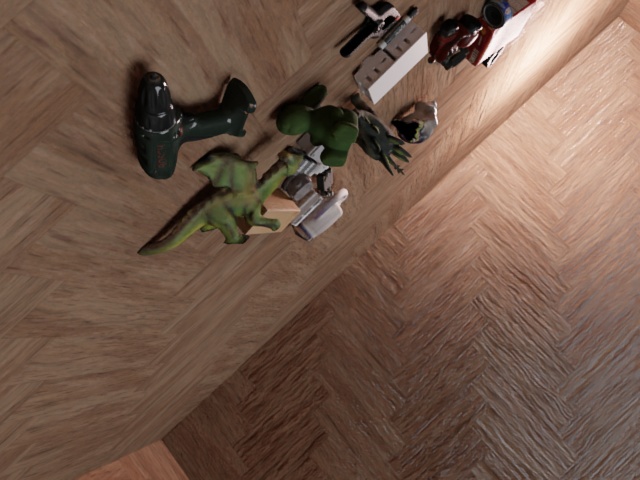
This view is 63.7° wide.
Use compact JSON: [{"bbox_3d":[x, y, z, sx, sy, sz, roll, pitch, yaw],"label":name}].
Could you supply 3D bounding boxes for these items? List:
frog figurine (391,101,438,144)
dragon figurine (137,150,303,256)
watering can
[{"bbox_3d":[0.333,-0.397,1.730,0.136,0.121,0.162,-10,-156,45],"label":"frog figurine"},{"bbox_3d":[-0.218,-0.099,1.125,0.413,0.124,0.237,-21,138,-17],"label":"dragon figurine"},{"bbox_3d":[0.005,-0.089,1.760,0.225,0.104,0.347,-40,178,-1],"label":"watering can"}]
